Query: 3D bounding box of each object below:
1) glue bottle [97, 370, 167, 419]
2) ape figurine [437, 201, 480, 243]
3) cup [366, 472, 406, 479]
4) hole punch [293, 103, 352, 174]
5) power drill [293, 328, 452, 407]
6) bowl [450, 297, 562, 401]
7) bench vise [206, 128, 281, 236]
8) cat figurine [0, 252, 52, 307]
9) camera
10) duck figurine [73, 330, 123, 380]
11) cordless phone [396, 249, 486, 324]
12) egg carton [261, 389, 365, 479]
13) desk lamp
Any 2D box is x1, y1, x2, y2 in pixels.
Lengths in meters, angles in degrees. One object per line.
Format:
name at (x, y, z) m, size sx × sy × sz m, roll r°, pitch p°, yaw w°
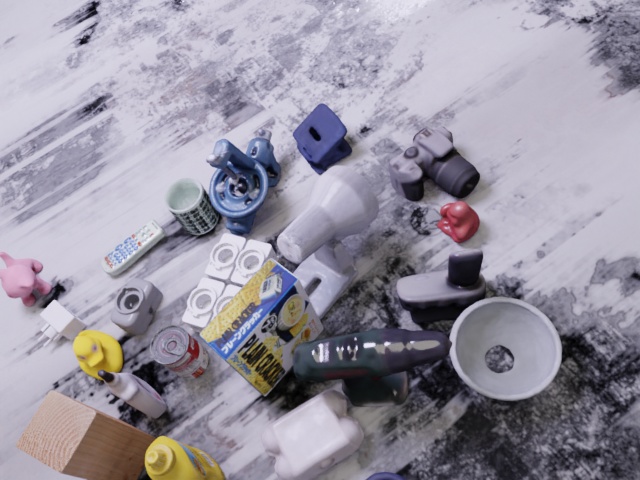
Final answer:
glue bottle at (-0.315, 0.244, 0.940) m, size 0.078 × 0.173 × 0.037 m, roll 32°, pitch 72°, yaw 26°
ape figurine at (0.250, -0.040, 1.029) m, size 0.076 × 0.092 × 0.078 m, roll -5°, pitch 60°, yaw 9°
cup at (0.101, 0.398, 0.814) m, size 0.091 × 0.095 × 0.117 m, roll -11°, pitch 60°, yaw 5°
hole punch at (0.001, -0.208, 1.175) m, size 0.101 × 0.091 × 0.108 m, roll -33°, pitch 60°, yaw -7°
power drill at (0.082, 0.191, 0.867) m, size 0.229 × 0.209 × 0.075 m, roll -6°, pitch 60°, yaw 9°
bowl at (0.290, 0.179, 0.909) m, size 0.167 × 0.075 × 0.167 m, roll -5°, pitch 60°, yaw 9°
bench vise at (-0.158, -0.142, 1.095) m, size 0.121 × 0.220 × 0.207 m, roll -4°, pitch 61°, yaw 10°
cat figurine at (-0.593, 0.072, 1.125) m, size 0.067 × 0.118 × 0.127 m, roll -38°, pitch 61°, yaw -10°
camera at (0.222, -0.136, 1.084) m, size 0.143 × 0.101 × 0.136 m, roll -39°, pitch 61°, yaw -11°
duck figurine at (-0.413, 0.199, 1.036) m, size 0.077 × 0.086 × 0.104 m, roll -40°, pitch 61°, yaw -12°
cordless phone at (0.196, 0.060, 0.931) m, size 0.147 × 0.185 × 0.094 m, roll -11°, pitch 60°, yaw 6°
egg carton at (-0.011, 0.311, 0.900) m, size 0.150 × 0.069 × 0.107 m, roll -31°, pitch 60°, yaw -6°
desk lamp at (0.009, 0.004, 0.984) m, size 0.117 × 0.214 × 0.203 m, roll 30°, pitch 71°, yaw 25°
